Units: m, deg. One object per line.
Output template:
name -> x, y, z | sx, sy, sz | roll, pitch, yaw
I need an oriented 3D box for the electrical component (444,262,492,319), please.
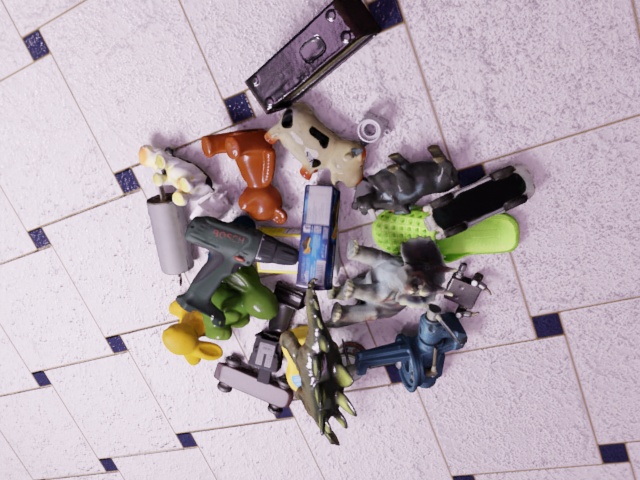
electrical component -> 0.288, 0.104, 1.056 | 0.078, 0.045, 0.102 | 27, 118, 3

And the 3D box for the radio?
radio -> -0.014, -0.312, 0.920 | 0.229, 0.131, 0.073 | -34, 97, 27

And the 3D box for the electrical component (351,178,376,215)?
electrical component -> 0.097, -0.095, 1.043 | 0.063, 0.021, 0.094 | 21, 118, 9

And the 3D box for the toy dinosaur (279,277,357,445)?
toy dinosaur -> 0.001, 0.254, 1.078 | 0.105, 0.199, 0.470 | -20, 117, -16

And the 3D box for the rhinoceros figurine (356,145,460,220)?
rhinoceros figurine -> 0.156, -0.101, 0.983 | 0.190, 0.073, 0.112 | -18, 118, 9

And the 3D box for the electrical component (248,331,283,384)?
electrical component -> -0.126, 0.277, 1.242 | 0.075, 0.047, 0.119 | 18, 92, 11

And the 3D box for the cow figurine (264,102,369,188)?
cow figurine -> 0.006, -0.175, 1.005 | 0.195, 0.085, 0.127 | 44, 124, -4

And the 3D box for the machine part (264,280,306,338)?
machine part -> -0.081, 0.161, 1.203 | 0.084, 0.039, 0.138 | 22, 116, 2

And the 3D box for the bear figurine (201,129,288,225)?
bear figurine -> -0.142, -0.116, 1.055 | 0.120, 0.132, 0.195 | 15, 116, 42

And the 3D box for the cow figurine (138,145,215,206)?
cow figurine -> -0.297, -0.146, 1.115 | 0.167, 0.098, 0.068 | 42, 125, 19

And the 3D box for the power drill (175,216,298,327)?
power drill -> -0.179, 0.067, 1.076 | 0.232, 0.086, 0.207 | 26, 101, -10

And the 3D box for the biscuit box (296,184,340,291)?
biscuit box -> -0.002, -0.003, 1.044 | 0.059, 0.062, 0.202 | 4, 86, 15

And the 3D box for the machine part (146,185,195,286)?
machine part -> -0.328, -0.014, 1.183 | 0.079, 0.079, 0.242 | 1, 114, 17

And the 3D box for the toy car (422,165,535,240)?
toy car -> 0.278, -0.067, 0.943 | 0.202, 0.056, 0.073 | -25, 88, 2

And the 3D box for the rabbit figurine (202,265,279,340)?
rabbit figurine -> -0.165, 0.129, 1.177 | 0.170, 0.121, 0.159 | -8, 92, 27

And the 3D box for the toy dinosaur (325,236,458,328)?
toy dinosaur -> 0.123, 0.100, 1.048 | 0.192, 0.131, 0.404 | 9, 156, -8

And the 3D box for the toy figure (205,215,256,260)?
toy figure -> -0.194, 0.011, 1.162 | 0.057, 0.064, 0.154 | 18, 131, -34

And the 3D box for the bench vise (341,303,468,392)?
bench vise -> 0.170, 0.227, 1.080 | 0.241, 0.129, 0.223 | -9, 139, -9

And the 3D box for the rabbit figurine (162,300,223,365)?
rabbit figurine -> -0.294, 0.207, 1.216 | 0.122, 0.173, 0.162 | -16, 103, 19

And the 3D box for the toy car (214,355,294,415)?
toy car -> -0.159, 0.347, 1.300 | 0.202, 0.053, 0.089 | 19, 102, 10
